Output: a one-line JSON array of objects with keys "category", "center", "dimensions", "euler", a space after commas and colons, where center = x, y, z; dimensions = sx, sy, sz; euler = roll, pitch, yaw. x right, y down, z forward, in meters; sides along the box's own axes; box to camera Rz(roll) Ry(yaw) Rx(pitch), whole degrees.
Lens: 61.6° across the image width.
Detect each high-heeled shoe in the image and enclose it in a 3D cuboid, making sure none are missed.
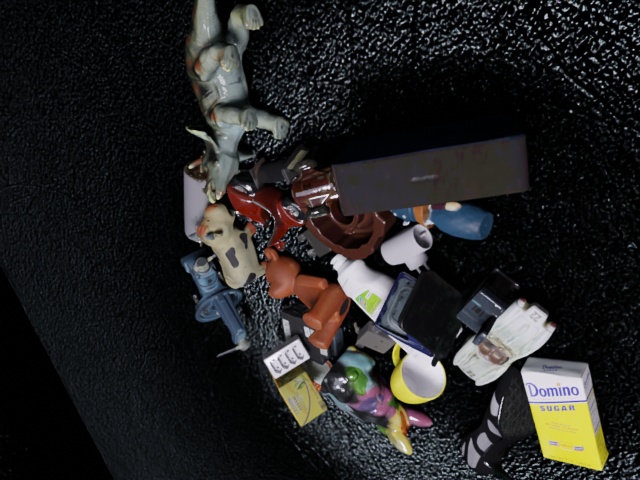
[{"category": "high-heeled shoe", "center": [0.303, 0.312, 0.952], "dimensions": [0.145, 0.086, 0.248], "euler": [-149, 57, -66]}]

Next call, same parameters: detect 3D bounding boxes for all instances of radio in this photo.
[{"category": "radio", "center": [0.139, -0.099, 0.691], "dimensions": [0.230, 0.131, 0.073], "euler": [-6, 113, 15]}]

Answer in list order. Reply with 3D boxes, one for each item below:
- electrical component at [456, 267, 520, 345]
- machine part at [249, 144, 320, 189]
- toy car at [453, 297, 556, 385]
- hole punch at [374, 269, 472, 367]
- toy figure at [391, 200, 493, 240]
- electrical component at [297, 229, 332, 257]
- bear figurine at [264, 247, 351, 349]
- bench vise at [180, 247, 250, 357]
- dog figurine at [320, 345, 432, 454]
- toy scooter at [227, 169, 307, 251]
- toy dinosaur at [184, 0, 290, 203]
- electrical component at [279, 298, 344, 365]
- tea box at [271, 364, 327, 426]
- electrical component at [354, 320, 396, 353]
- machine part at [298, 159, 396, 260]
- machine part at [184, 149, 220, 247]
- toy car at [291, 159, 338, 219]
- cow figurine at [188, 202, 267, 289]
[{"category": "electrical component", "center": [0.243, 0.102, 0.799], "dimensions": [0.048, 0.119, 0.074], "euler": [40, 139, 13]}, {"category": "machine part", "center": [-0.064, -0.128, 0.941], "dimensions": [0.139, 0.084, 0.039], "euler": [-8, 136, 40]}, {"category": "toy car", "center": [0.286, 0.162, 0.848], "dimensions": [0.073, 0.056, 0.201], "euler": [42, 138, 11]}, {"category": "hole punch", "center": [0.162, 0.117, 0.860], "dimensions": [0.115, 0.142, 0.092], "euler": [37, 158, -20]}, {"category": "toy figure", "center": [0.178, -0.038, 0.805], "dimensions": [0.155, 0.058, 0.064], "euler": [19, 122, 37]}, {"category": "electrical component", "center": [-0.002, -0.003, 1.014], "dimensions": [0.094, 0.021, 0.063], "euler": [-29, 96, 48]}, {"category": "bear figurine", "center": [-0.044, 0.104, 1.048], "dimensions": [0.196, 0.132, 0.120], "euler": [23, 147, 21]}, {"category": "bench vise", "center": [-0.227, 0.139, 1.223], "dimensions": [0.241, 0.129, 0.223], "euler": [55, 149, 23]}, {"category": "dog figurine", "center": [0.115, 0.320, 1.063], "dimensions": [0.219, 0.108, 0.191], "euler": [35, 158, 14]}, {"category": "toy scooter", "center": [-0.104, -0.050, 1.034], "dimensions": [0.184, 0.075, 0.135], "euler": [26, 132, 20]}, {"category": "toy dinosaur", "center": [-0.173, -0.274, 0.916], "dimensions": [0.192, 0.131, 0.404], "euler": [9, 117, 37]}, {"category": "electrical component", "center": [-0.014, 0.196, 1.137], "dimensions": [0.134, 0.058, 0.114], "euler": [18, 130, 32]}, {"category": "tea box", "center": [-0.052, 0.315, 1.156], "dimensions": [0.098, 0.068, 0.170], "euler": [60, 171, -7]}, {"category": "electrical component", "center": [0.106, 0.175, 1.029], "dimensions": [0.078, 0.045, 0.102], "euler": [19, 138, -6]}, {"category": "machine part", "center": [0.046, -0.054, 0.912], "dimensions": [0.180, 0.056, 0.179], "euler": [23, 132, 28]}, {"category": "machine part", "center": [-0.250, -0.081, 1.137], "dimensions": [0.079, 0.079, 0.243], "euler": [32, 133, 21]}, {"category": "toy car", "center": [0.052, -0.095, 0.812], "dimensions": [0.202, 0.053, 0.089], "euler": [-14, 82, 13]}, {"category": "cow figurine", "center": [-0.190, 0.012, 1.114], "dimensions": [0.086, 0.127, 0.194], "euler": [3, 122, 37]}]
